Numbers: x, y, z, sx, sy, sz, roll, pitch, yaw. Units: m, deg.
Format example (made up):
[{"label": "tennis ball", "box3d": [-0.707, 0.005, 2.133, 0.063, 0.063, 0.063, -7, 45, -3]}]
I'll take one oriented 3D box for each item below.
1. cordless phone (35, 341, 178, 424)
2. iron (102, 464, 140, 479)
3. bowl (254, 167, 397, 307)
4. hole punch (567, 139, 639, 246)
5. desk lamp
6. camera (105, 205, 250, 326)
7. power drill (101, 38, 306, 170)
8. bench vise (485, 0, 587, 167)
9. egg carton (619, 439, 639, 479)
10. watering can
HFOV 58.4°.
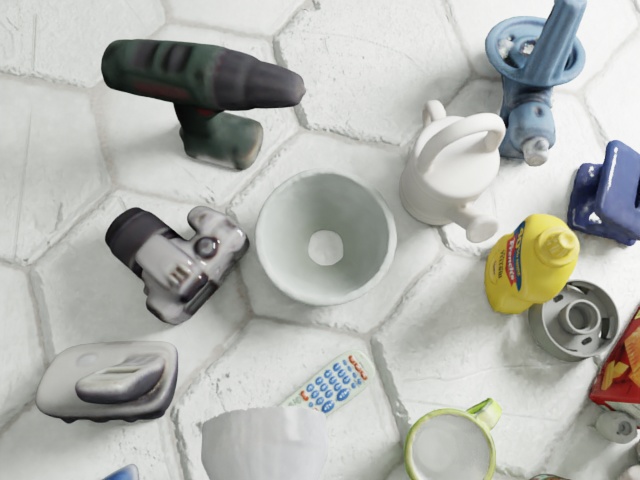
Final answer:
[{"label": "cordless phone", "box3d": [-0.236, 0.148, 0.602, 0.147, 0.185, 0.094, -5, 76, -1]}, {"label": "iron", "box3d": [-0.275, 0.356, 0.573, 0.118, 0.141, 0.258, 25, 77, 6]}, {"label": "bowl", "box3d": [0.006, 0.002, 0.696, 0.167, 0.075, 0.167, 0, 76, 0]}, {"label": "hole punch", "box3d": [0.374, -0.058, 0.705, 0.101, 0.091, 0.109, 17, 77, 4]}, {"label": "desk lamp", "box3d": [-0.046, 0.264, 0.560, 0.118, 0.213, 0.203, -5, 76, -1]}, {"label": "camera", "box3d": [-0.177, 0.008, 0.681, 0.136, 0.101, 0.143, 38, 79, 9]}, {"label": "power drill", "box3d": [-0.124, -0.158, 0.666, 0.229, 0.208, 0.076, 14, 76, 3]}, {"label": "bench vise", "box3d": [0.271, -0.201, 0.674, 0.121, 0.220, 0.207, -14, 76, -3]}, {"label": "egg carton", "box3d": [0.411, 0.285, 0.632, 0.150, 0.069, 0.107, 31, 78, 7]}, {"label": "watering can", "box3d": [0.157, -0.083, 0.657, 0.101, 0.194, 0.172, -37, 79, -9]}]
